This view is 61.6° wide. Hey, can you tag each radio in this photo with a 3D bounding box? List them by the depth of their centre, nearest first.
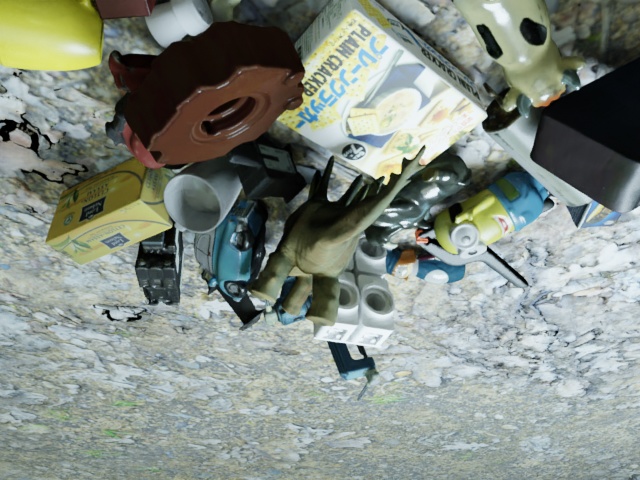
[{"bbox_3d":[0.361,-0.128,0.584,0.230,0.131,0.073,-28,142,-16],"label":"radio"}]

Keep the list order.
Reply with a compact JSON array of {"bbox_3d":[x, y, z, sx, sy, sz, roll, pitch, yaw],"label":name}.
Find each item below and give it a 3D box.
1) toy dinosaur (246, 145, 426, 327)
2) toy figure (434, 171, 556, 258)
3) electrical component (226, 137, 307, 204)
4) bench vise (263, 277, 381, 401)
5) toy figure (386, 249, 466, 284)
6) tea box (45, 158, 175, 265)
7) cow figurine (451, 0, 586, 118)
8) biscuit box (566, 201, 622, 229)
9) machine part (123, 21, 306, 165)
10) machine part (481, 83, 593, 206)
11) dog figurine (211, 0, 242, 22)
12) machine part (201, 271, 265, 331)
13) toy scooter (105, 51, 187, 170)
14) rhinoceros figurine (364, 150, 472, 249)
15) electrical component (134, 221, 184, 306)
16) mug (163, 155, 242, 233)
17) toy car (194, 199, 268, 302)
[{"bbox_3d":[-0.001,-0.002,0.668,0.105,0.198,0.471,26,169,-15],"label":"toy dinosaur"},{"bbox_3d":[0.254,-0.041,0.782,0.180,0.089,0.082,-34,100,4],"label":"toy figure"},{"bbox_3d":[-0.079,-0.092,0.684,0.119,0.075,0.048,-1,150,-48],"label":"electrical component"},{"bbox_3d":[0.024,0.137,0.891,0.224,0.241,0.128,-9,140,-19],"label":"bench vise"},{"bbox_3d":[0.167,0.041,0.911,0.154,0.058,0.064,5,110,-6],"label":"toy figure"},{"bbox_3d":[-0.286,-0.043,0.744,0.170,0.098,0.068,-21,138,18],"label":"tea box"},{"bbox_3d":[0.197,-0.212,0.540,0.085,0.127,0.194,-25,134,30],"label":"cow figurine"},{"bbox_3d":[0.405,-0.102,0.740,0.059,0.063,0.202,-5,142,0],"label":"biscuit box"},{"bbox_3d":[-0.098,-0.137,0.528,0.179,0.056,0.179,-28,173,-4],"label":"machine part"},{"bbox_3d":[0.287,-0.117,0.677,0.243,0.079,0.079,33,130,-22],"label":"machine part"},{"bbox_3d":[-0.043,-0.299,0.466,0.190,0.121,0.172,-37,102,-9],"label":"dog figurine"},{"bbox_3d":[-0.152,0.089,0.906,0.039,0.139,0.084,-26,157,-44],"label":"machine part"},{"bbox_3d":[-0.190,-0.154,0.614,0.135,0.075,0.184,9,142,-42],"label":"toy scooter"},{"bbox_3d":[0.128,-0.060,0.776,0.112,0.073,0.190,16,137,-37],"label":"rhinoceros figurine"},{"bbox_3d":[-0.239,0.019,0.810,0.058,0.115,0.134,-1,141,-9],"label":"electrical component"},{"bbox_3d":[-0.148,-0.061,0.713,0.081,0.107,0.109,35,126,-2],"label":"mug"},{"bbox_3d":[-0.141,0.009,0.818,0.103,0.109,0.161,14,133,6],"label":"toy car"}]
